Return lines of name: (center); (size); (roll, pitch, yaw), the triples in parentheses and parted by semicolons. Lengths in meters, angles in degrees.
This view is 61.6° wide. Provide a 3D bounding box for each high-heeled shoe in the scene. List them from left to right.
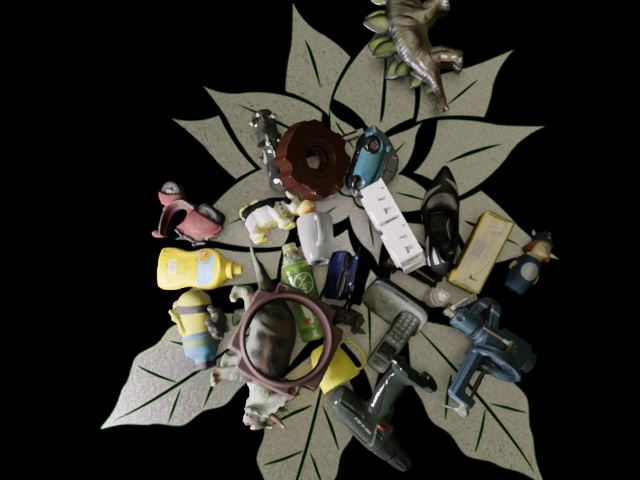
high-heeled shoe: (0.265, -0.050, 1.153); (0.086, 0.145, 0.248); (2, 85, 6)

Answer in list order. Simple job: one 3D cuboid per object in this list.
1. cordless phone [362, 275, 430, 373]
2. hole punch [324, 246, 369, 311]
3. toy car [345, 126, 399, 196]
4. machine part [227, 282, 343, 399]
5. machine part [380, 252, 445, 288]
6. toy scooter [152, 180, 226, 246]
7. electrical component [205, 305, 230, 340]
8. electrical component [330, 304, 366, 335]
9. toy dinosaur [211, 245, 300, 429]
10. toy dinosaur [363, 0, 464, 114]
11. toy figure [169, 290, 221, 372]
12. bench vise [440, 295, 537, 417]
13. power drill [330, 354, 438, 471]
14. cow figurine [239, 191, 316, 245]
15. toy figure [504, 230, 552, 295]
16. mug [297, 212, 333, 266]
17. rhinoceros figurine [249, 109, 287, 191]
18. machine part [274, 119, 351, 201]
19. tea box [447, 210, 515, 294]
cordless phone: (0.138, 0.184, 1.174); (0.147, 0.088, 0.184); (34, 94, 9)
hole punch: (0.050, 0.081, 1.180); (0.092, 0.115, 0.142); (13, 82, 15)
toy car: (0.124, -0.168, 1.207); (0.103, 0.109, 0.161); (16, 94, -9)
machine part: (-0.069, 0.202, 1.092); (0.201, 0.087, 0.201); (27, 73, 0)
machine part: (0.210, 0.058, 1.202); (0.139, 0.039, 0.084); (29, 79, 11)
toy scooter: (-0.318, -0.043, 1.255); (0.184, 0.075, 0.135); (32, 87, 12)
electrical component: (-0.228, 0.189, 1.197); (0.021, 0.093, 0.063); (-10, 46, 13)
electrical component: (0.059, 0.173, 1.172); (0.078, 0.102, 0.045); (15, 92, -32)
toy dinosaur: (-0.118, 0.221, 1.179); (0.192, 0.131, 0.404); (12, 82, 1)
toy dinosaur: (0.202, -0.497, 1.237); (0.199, 0.105, 0.471); (-16, 77, 8)
toy figure: (-0.273, 0.203, 1.217); (0.089, 0.082, 0.180); (-19, 79, 5)
bench vise: (0.328, 0.244, 1.114); (0.223, 0.129, 0.240); (38, 70, -10)
power drill: (0.153, 0.355, 1.132); (0.232, 0.086, 0.207); (37, 109, -3)
cow figurine: (-0.098, -0.067, 1.238); (0.167, 0.068, 0.098); (-28, 75, 2)
toy figure: (0.461, 0.046, 1.166); (0.064, 0.058, 0.154); (36, 86, -29)
mug: (-0.002, -0.004, 1.187); (0.081, 0.109, 0.107); (-2, 69, -17)
rhinoceros figurine: (-0.110, -0.203, 1.232); (0.073, 0.112, 0.190); (-17, 90, 7)
machine part: (-0.014, -0.178, 1.193); (0.179, 0.056, 0.179); (3, 85, -31)
tea box: (0.344, 0.028, 1.159); (0.068, 0.098, 0.169); (26, 85, 8)
